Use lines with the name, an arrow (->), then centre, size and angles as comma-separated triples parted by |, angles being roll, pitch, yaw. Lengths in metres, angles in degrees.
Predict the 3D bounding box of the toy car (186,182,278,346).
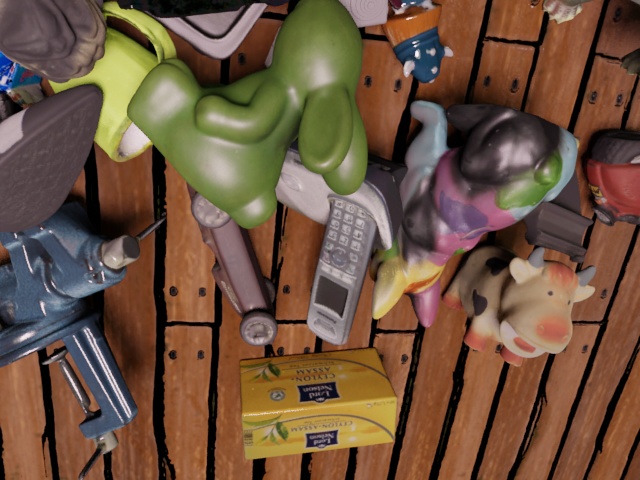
toy car -> -0.086, 0.018, 0.539 | 0.053, 0.089, 0.201 | -16, 116, -3

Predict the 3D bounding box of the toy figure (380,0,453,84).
toy figure -> 0.082, -0.219, 0.483 | 0.064, 0.058, 0.154 | -12, 119, 2

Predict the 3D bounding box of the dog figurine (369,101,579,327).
dog figurine -> 0.126, -0.012, 0.517 | 0.108, 0.192, 0.219 | 12, 99, -34

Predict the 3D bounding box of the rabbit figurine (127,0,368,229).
rabbit figurine -> -0.032, -0.102, 0.404 | 0.170, 0.121, 0.159 | -43, 72, 12

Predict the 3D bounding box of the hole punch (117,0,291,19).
hole punch -> -0.080, -0.225, 0.368 | 0.142, 0.092, 0.115 | -12, 146, -7

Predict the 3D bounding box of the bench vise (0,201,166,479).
bench vise -> -0.236, 0.091, 0.516 | 0.224, 0.129, 0.240 | -22, 97, 9

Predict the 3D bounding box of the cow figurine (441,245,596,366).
cow figurine -> 0.198, 0.056, 0.545 | 0.085, 0.195, 0.127 | 20, 105, -5

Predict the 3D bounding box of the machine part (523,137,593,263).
machine part -> 0.236, -0.050, 0.545 | 0.084, 0.039, 0.139 | 16, 66, -17

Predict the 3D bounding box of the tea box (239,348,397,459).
tea box -> -0.006, 0.184, 0.619 | 0.170, 0.098, 0.068 | -4, 114, -10

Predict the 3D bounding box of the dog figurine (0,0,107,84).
dog figurine -> -0.224, -0.213, 0.348 | 0.190, 0.121, 0.172 | 16, 99, -37

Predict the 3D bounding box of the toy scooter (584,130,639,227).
toy scooter -> 0.371, -0.053, 0.595 | 0.184, 0.075, 0.135 | -5, 115, -13

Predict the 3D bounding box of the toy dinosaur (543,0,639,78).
toy dinosaur -> 0.260, -0.291, 0.409 | 0.131, 0.192, 0.404 | -24, 116, -1

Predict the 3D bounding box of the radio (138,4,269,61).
radio -> -0.136, -0.255, 0.420 | 0.229, 0.073, 0.131 | 31, 105, -20

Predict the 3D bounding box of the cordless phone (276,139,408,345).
cordless phone -> -0.002, -0.002, 0.519 | 0.147, 0.089, 0.184 | 25, 113, 28

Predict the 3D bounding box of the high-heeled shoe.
high-heeled shoe -> -0.291, -0.061, 0.419 | 0.145, 0.086, 0.249 | 43, 86, 13
